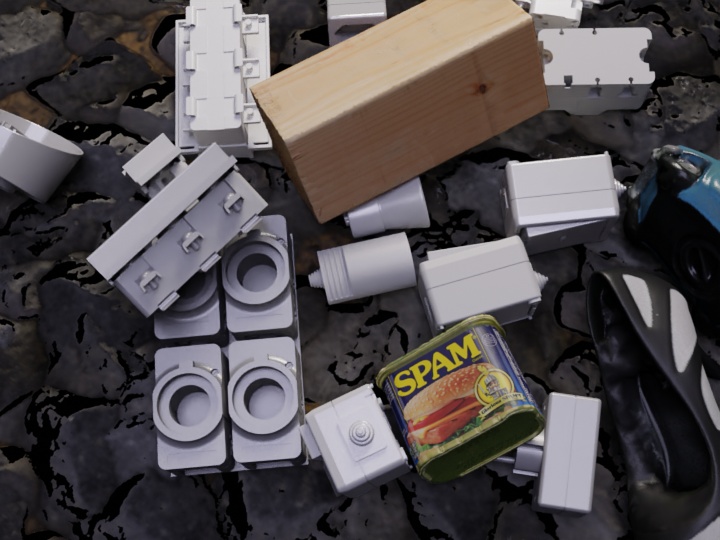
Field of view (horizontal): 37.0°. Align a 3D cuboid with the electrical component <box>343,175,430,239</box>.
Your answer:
[{"bbox_3d":[0.020,-0.048,0.858,0.065,0.044,0.044,-13,73,3],"label":"electrical component"}]

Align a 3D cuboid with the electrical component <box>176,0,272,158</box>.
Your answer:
[{"bbox_3d":[-0.115,-0.159,0.884,0.079,0.063,0.121,-3,73,1],"label":"electrical component"}]

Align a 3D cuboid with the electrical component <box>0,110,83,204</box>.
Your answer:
[{"bbox_3d":[-0.278,-0.097,0.857,0.099,0.099,0.064,28,83,10],"label":"electrical component"}]

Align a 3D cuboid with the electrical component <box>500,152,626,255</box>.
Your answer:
[{"bbox_3d":[0.162,-0.050,0.841,0.096,0.061,0.061,-6,73,1],"label":"electrical component"}]

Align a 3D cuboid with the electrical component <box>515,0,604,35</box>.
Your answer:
[{"bbox_3d":[0.166,-0.230,0.906,0.081,0.042,0.063,10,77,6],"label":"electrical component"}]

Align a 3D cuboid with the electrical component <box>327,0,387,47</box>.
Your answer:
[{"bbox_3d":[-0.002,-0.203,0.896,0.047,0.065,0.076,-3,44,1],"label":"electrical component"}]

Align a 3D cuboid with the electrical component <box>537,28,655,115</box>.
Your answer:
[{"bbox_3d":[0.188,-0.161,0.877,0.089,0.055,0.050,0,73,2],"label":"electrical component"}]

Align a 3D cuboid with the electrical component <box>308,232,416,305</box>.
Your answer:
[{"bbox_3d":[0.000,0.000,0.842,0.081,0.043,0.043,-12,73,-2],"label":"electrical component"}]

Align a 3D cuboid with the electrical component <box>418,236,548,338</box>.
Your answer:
[{"bbox_3d":[0.095,0.011,0.825,0.096,0.061,0.061,-16,73,-3],"label":"electrical component"}]

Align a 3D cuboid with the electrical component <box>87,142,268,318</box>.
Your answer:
[{"bbox_3d":[-0.130,-0.026,0.779,0.121,0.079,0.063,-44,98,-10],"label":"electrical component"}]

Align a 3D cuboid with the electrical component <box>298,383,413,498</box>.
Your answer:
[{"bbox_3d":[-0.004,0.126,0.777,0.061,0.096,0.061,-25,74,-1],"label":"electrical component"}]

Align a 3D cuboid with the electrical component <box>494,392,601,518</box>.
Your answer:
[{"bbox_3d":[0.133,0.134,0.795,0.076,0.047,0.083,8,74,5],"label":"electrical component"}]

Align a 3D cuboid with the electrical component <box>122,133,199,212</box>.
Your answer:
[{"bbox_3d":[-0.153,-0.069,0.857,0.042,0.081,0.063,-41,98,-9],"label":"electrical component"}]

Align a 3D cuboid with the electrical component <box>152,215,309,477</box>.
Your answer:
[{"bbox_3d":[-0.100,0.057,0.820,0.105,0.060,0.186,-5,73,1],"label":"electrical component"}]
